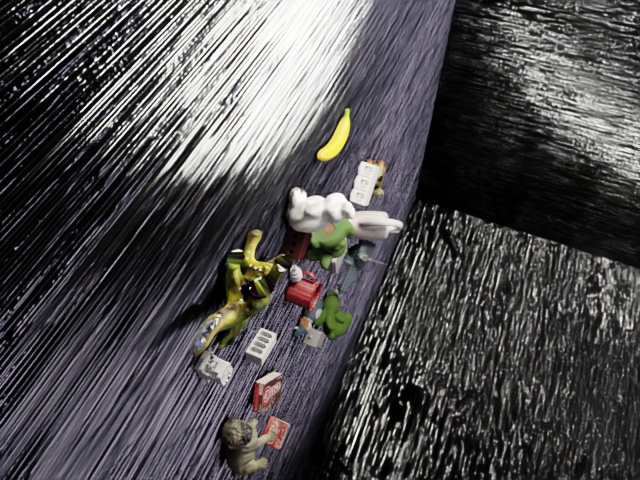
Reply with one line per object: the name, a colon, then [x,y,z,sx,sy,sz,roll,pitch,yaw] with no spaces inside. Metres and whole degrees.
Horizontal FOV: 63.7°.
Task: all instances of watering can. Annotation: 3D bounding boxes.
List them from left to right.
watering can: [0.196,-0.049,1.916,0.346,0.224,0.104,23,70,-78]

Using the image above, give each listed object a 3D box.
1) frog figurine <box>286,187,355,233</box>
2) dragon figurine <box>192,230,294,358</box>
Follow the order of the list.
frog figurine: [0.004,-0.063,1.256,0.135,0.160,0.124,64,48,-71]
dragon figurine: [-0.156,0.138,1.044,0.419,0.122,0.237,-54,166,-48]
